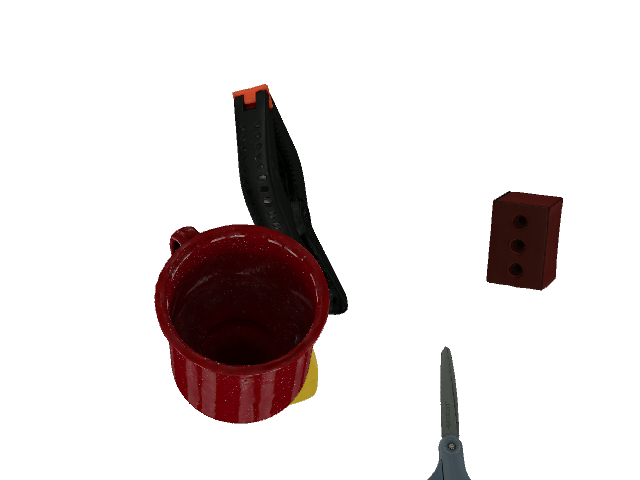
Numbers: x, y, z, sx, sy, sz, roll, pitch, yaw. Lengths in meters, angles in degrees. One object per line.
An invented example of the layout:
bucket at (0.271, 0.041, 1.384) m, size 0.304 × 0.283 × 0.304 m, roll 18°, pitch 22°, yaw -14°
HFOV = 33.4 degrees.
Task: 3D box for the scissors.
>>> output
scissors at (0.089, 0.179, 0.864) m, size 0.096 × 0.202 × 0.016 m, roll -8°, pitch -36°, yaw -12°

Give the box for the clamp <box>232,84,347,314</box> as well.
clamp at (-0.024, -0.013, 0.811) m, size 0.036 × 0.210 × 0.164 m, roll -12°, pitch 4°, yaw 15°

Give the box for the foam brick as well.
foam brick at (0.182, 0.000, 0.952) m, size 0.053 × 0.078 × 0.051 m, roll 8°, pitch 16°, yaw 24°

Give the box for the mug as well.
mug at (-0.052, 0.043, 0.604) m, size 0.093 × 0.117 × 0.081 m, roll -31°, pitch -26°, yaw -22°

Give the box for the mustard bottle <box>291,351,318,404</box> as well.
mustard bottle at (-0.048, 0.061, 0.994) m, size 0.096 × 0.192 × 0.058 m, roll -3°, pitch 23°, yaw -12°
